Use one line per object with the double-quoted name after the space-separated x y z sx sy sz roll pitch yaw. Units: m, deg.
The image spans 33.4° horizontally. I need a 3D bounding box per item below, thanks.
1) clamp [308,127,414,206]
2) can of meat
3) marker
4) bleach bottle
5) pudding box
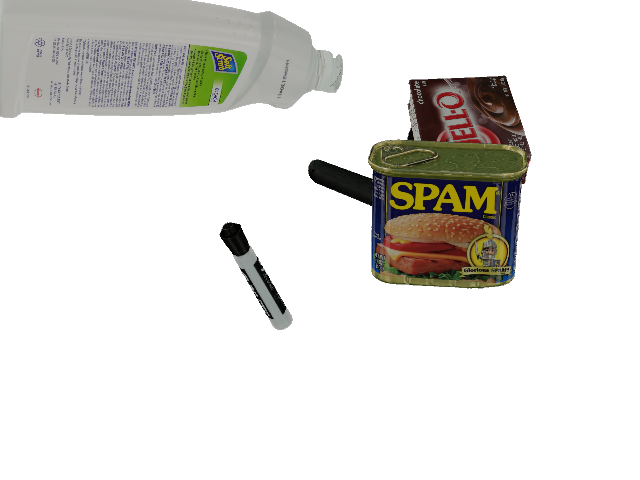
0.095 -0.039 1.154 0.164 0.210 0.036 -16 -37 -29 "clamp"
0.082 -0.017 0.708 0.102 0.084 0.057 3 25 8 "can of meat"
-0.054 0.030 0.896 0.020 0.020 0.121 0 -44 29 "marker"
-0.109 -0.131 0.794 0.250 0.068 0.103 4 -41 -14 "bleach bottle"
0.127 -0.096 0.935 0.090 0.039 0.113 -2 44 -4 "pudding box"
